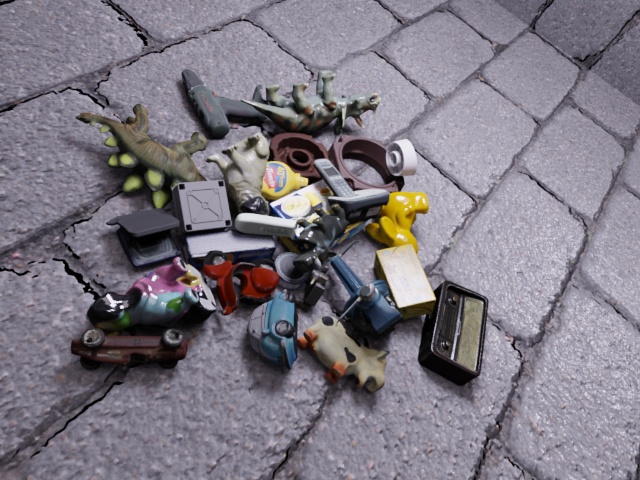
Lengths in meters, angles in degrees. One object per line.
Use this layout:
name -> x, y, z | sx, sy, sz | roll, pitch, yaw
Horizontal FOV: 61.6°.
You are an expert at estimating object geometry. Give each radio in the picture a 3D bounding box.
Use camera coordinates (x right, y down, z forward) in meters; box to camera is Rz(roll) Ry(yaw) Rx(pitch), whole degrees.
radio -> 0.319, 0.214, 1.280 | 0.131, 0.073, 0.230 | 26, 49, -5

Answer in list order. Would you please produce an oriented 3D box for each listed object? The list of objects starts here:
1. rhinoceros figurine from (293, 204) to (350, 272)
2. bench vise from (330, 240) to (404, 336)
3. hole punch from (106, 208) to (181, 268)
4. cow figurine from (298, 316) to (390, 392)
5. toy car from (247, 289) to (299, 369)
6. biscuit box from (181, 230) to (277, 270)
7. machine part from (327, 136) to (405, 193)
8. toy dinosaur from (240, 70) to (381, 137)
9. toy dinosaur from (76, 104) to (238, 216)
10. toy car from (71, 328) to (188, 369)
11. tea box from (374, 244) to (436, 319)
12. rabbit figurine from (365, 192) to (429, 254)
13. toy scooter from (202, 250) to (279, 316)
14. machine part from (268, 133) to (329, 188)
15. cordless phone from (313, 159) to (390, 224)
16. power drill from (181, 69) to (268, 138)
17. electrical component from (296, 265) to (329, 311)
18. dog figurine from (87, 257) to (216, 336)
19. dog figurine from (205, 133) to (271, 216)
rhinoceros figurine -> -0.002, -0.004, 1.210 | 0.190, 0.073, 0.112 | -49, 123, -44
bench vise -> 0.088, 0.114, 1.186 | 0.241, 0.129, 0.223 | 53, 8, 32
hole punch -> -0.364, -0.008, 1.143 | 0.142, 0.092, 0.116 | -20, 35, -32
cow figurine -> 0.060, 0.242, 1.140 | 0.195, 0.085, 0.127 | 45, 56, 13
toy car -> -0.098, 0.181, 1.102 | 0.103, 0.109, 0.162 | -4, 45, 1
biscuit box -> -0.201, 0.019, 1.201 | 0.203, 0.059, 0.063 | -6, 57, -28
machine part -> 0.123, -0.191, 1.491 | 0.201, 0.087, 0.201 | 5, 53, -23
toy dinosaur -> -0.031, -0.357, 1.502 | 0.405, 0.191, 0.131 | -22, 27, -24
toy dinosaur -> -0.349, -0.166, 1.252 | 0.471, 0.105, 0.198 | 27, 56, -10
toy car -> -0.343, 0.202, 0.978 | 0.202, 0.089, 0.053 | 4, 49, -23
tea box -> 0.201, 0.100, 1.293 | 0.098, 0.068, 0.170 | -10, 53, -7
rabbit figurine -> 0.209, -0.035, 1.396 | 0.162, 0.122, 0.173 | 3, 73, -31
toy scooter -> -0.164, 0.100, 1.136 | 0.184, 0.075, 0.135 | 14, 56, -35
machine part -> -0.057, -0.212, 1.445 | 0.179, 0.056, 0.179 | 12, 51, -15
cordless phone -> 0.071, -0.136, 1.340 | 0.146, 0.088, 0.184 | -15, 59, -33
power drill -> -0.254, -0.384, 1.470 | 0.207, 0.086, 0.232 | -6, 59, -32
electrical component -> -0.018, 0.107, 1.198 | 0.045, 0.102, 0.078 | 27, 26, -13
dog figurine -> -0.332, 0.131, 1.037 | 0.219, 0.191, 0.108 | -25, 67, 1
dog figurine -> -0.153, -0.141, 1.259 | 0.172, 0.121, 0.190 | -36, 105, -29
